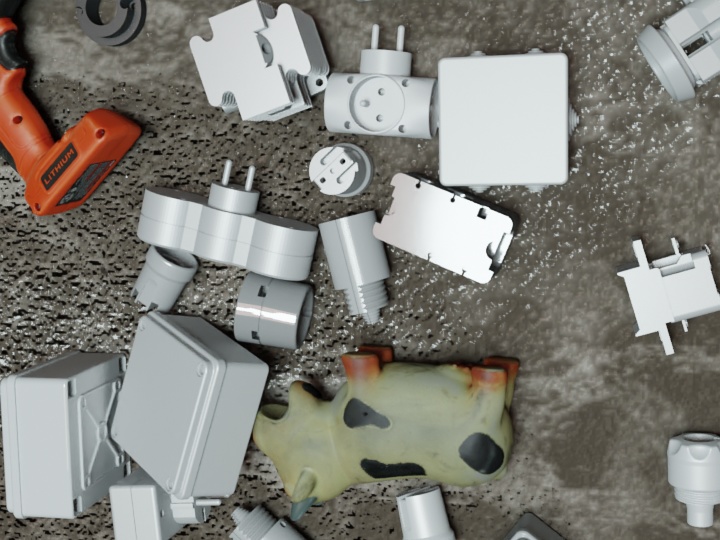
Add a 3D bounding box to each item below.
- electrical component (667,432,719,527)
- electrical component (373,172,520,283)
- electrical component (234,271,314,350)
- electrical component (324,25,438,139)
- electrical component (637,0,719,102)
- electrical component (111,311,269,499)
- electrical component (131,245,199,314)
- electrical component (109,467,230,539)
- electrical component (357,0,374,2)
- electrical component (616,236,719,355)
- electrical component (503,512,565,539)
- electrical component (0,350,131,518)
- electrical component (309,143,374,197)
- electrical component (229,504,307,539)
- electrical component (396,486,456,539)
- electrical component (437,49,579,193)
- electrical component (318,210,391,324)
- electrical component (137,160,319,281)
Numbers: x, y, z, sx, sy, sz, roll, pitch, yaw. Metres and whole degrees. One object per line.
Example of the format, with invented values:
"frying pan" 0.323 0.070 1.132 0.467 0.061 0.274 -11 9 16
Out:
"electrical component" 0.238 0.147 0.753 0.043 0.043 0.062 -1 97 15
"electrical component" 0.063 -0.032 0.771 0.089 0.056 0.050 24 101 11
"electrical component" -0.064 0.031 0.813 0.047 0.055 0.055 12 99 9
"electrical component" 0.018 -0.137 0.776 0.077 0.044 0.079 6 97 14
"electrical component" 0.223 -0.149 0.716 0.057 0.058 0.078 -33 88 13
"electrical component" -0.130 0.100 0.812 0.109 0.056 0.108 28 105 47
"electrical component" -0.154 0.007 0.841 0.040 0.040 0.046 34 110 8
"electrical component" -0.139 0.177 0.833 0.076 0.083 0.047 -4 95 15
"electrical component" 0.007 -0.227 0.769 0.043 0.043 0.062 -10 92 15
"electrical component" 0.215 0.013 0.744 0.064 0.042 0.081 -16 93 14
"electrical component" 0.131 0.255 0.786 0.109 0.056 0.108 38 104 7
"electrical component" -0.226 0.125 0.837 0.056 0.109 0.108 0 96 12
"electrical component" -0.014 -0.073 0.791 0.040 0.046 0.040 2 97 14
"electrical component" -0.068 0.216 0.840 0.081 0.043 0.043 42 104 7
"electrical component" 0.049 0.189 0.809 0.040 0.040 0.046 -13 87 15
"electrical component" 0.103 -0.104 0.756 0.100 0.048 0.099 0 96 14
"electrical component" 0.000 0.000 0.797 0.043 0.043 0.081 -13 93 15
"electrical component" -0.097 -0.045 0.812 0.138 0.052 0.073 15 100 12
